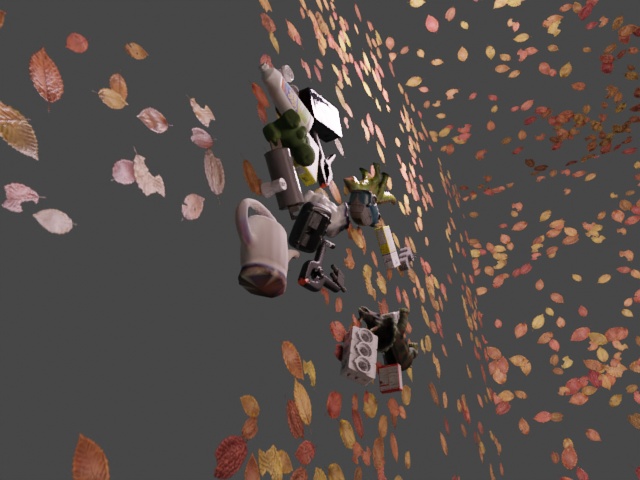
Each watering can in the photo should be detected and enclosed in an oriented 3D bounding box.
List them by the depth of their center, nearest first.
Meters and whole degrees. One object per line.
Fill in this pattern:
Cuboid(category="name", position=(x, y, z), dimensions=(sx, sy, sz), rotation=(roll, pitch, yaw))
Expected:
Cuboid(category="watering can", position=(-0.119, 0.041, 1.278), dimensions=(0.341, 0.103, 0.229), rotation=(52, 30, -54))

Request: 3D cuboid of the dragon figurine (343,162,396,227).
Cuboid(category="dragon figurine", position=(0.219, -0.166, 2.145), dimensions=(0.404, 0.122, 0.247), rotation=(41, 55, -44))

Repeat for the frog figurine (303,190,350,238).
Cuboid(category="frog figurine", position=(0.005, -0.083, 1.644), dimensions=(0.159, 0.120, 0.140), rotation=(18, 59, -17))
